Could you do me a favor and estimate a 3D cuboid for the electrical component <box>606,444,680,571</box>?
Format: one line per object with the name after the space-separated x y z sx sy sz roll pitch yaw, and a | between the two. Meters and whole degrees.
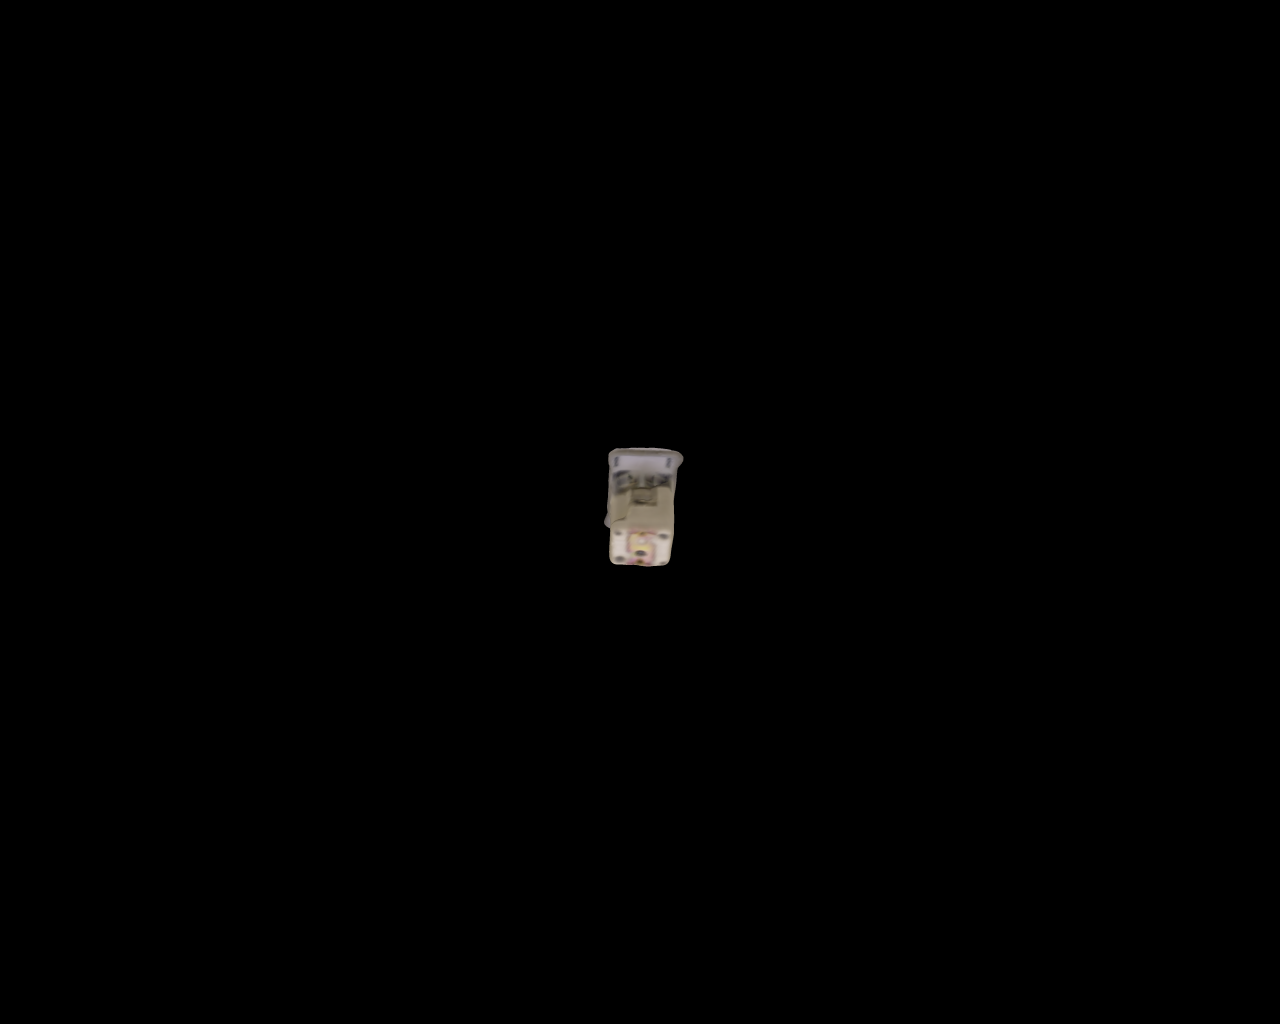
0.001 -0.003 0.650 0.042 0.064 0.080 1 -34 -2 | electrical component
